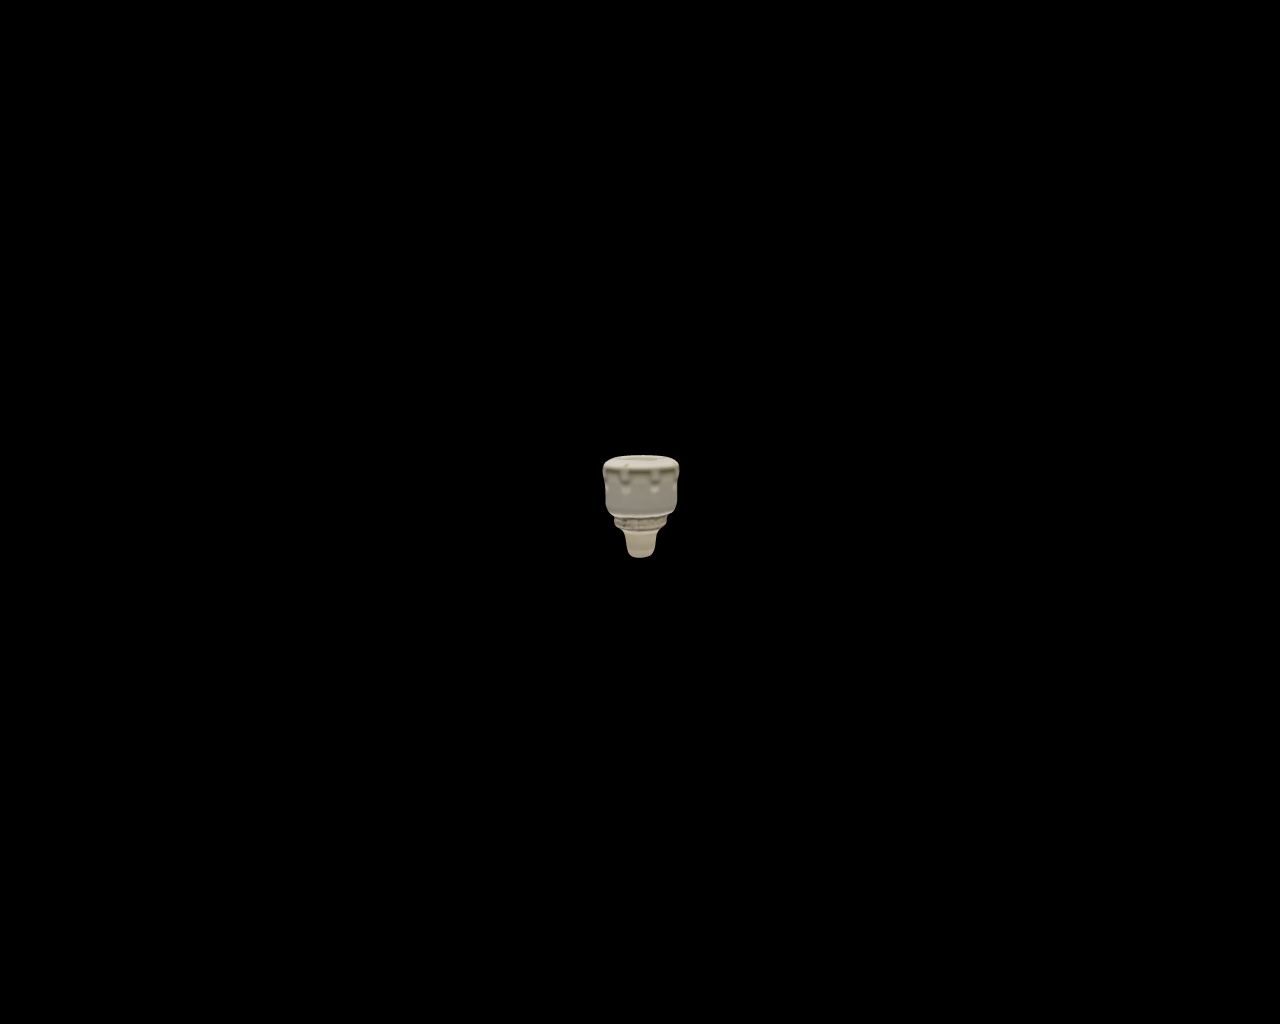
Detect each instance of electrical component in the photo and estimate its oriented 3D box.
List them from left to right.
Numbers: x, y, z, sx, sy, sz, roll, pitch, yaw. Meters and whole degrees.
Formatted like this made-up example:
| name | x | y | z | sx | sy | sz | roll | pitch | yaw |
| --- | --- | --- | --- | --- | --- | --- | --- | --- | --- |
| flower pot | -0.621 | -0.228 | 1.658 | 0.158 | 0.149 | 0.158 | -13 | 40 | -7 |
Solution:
| name | x | y | z | sx | sy | sz | roll | pitch | yaw |
| --- | --- | --- | --- | --- | --- | --- | --- | --- | --- |
| electrical component | 0.001 | -0.003 | 0.650 | 0.048 | 0.062 | 0.048 | 0 | 8 | 0 |
